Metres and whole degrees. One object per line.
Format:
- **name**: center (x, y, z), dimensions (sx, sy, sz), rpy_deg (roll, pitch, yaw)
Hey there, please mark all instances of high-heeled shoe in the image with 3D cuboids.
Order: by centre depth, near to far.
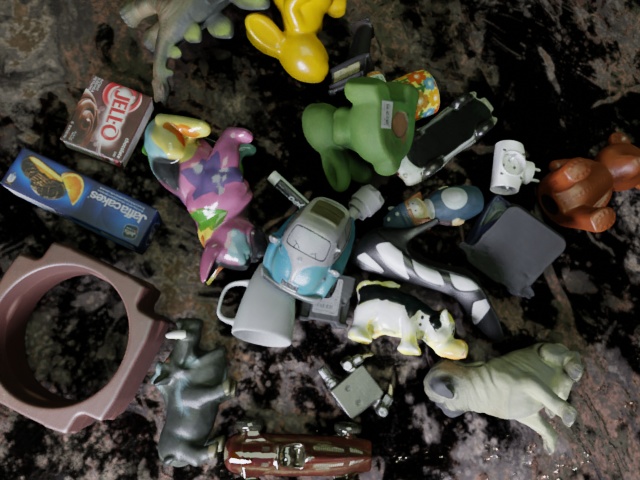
- **high-heeled shoe**: center (0.159, 0.078, 0.794), dimensions (0.145, 0.086, 0.248), rpy_deg (-31, 99, 14)

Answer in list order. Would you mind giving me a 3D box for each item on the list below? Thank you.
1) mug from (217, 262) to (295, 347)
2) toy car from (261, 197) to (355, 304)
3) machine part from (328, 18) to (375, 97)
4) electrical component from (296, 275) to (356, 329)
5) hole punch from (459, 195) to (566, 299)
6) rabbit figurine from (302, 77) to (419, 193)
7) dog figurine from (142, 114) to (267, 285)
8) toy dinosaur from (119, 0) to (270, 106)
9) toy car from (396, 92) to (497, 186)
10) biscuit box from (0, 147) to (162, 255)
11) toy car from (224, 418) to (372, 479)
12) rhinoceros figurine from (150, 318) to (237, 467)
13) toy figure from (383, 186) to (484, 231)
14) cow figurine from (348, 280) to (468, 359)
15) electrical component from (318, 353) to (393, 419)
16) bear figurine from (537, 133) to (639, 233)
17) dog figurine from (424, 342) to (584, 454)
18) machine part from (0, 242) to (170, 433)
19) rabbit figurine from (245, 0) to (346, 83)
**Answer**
- **mug**: center (-0.082, 0.085, 0.747), dimensions (0.110, 0.080, 0.107), rpy_deg (12, 65, 1)
- **toy car**: center (-0.001, -0.002, 0.722), dimensions (0.109, 0.102, 0.162), rpy_deg (31, 52, 5)
- **machine part**: center (0.055, -0.283, 0.829), dimensions (0.039, 0.084, 0.139), rpy_deg (35, 53, -32)
- **electrical component**: center (0.012, 0.065, 0.777), dimensions (0.075, 0.048, 0.119), rpy_deg (15, 78, -6)
- **hole punch**: center (0.288, 0.005, 0.819), dimensions (0.142, 0.092, 0.115), rpy_deg (34, 108, -10)
- **rabbit figurine**: center (0.050, -0.156, 0.790), dimensions (0.121, 0.170, 0.158), rpy_deg (-21, 113, -44)
- **dog figurine**: center (-0.162, -0.050, 0.744), dimensions (0.192, 0.108, 0.219), rpy_deg (9, 80, -8)
- **toy dinosaur**: center (-0.152, -0.416, 0.783), dimensions (0.199, 0.105, 0.471), rpy_deg (13, 84, 21)
- **toy car**: center (0.195, -0.162, 0.847), dimensions (0.202, 0.056, 0.073), rpy_deg (-37, 87, -16)
- **biscuit box**: center (-0.323, -0.052, 0.741), dimensions (0.203, 0.059, 0.063), rpy_deg (25, 76, -3)
- **toy car**: center (-0.027, 0.289, 0.723), dimensions (0.202, 0.053, 0.089), rpy_deg (5, 75, -7)
- **rhinoceros figurine**: center (-0.169, 0.200, 0.713), dimensions (0.112, 0.073, 0.190), rpy_deg (3, 80, 3)
- **toy figure**: center (0.171, -0.048, 0.821), dimensions (0.154, 0.057, 0.064), rpy_deg (-13, 37, -11)
- **cow figurine**: center (0.128, 0.113, 0.759), dimensions (0.167, 0.068, 0.098), rpy_deg (11, 77, 8)
- **electrical component**: center (0.055, 0.206, 0.755), dimensions (0.078, 0.045, 0.102), rpy_deg (-30, 84, -15)
- **bear figurine**: center (0.448, -0.095, 0.839), dimensions (0.196, 0.132, 0.120), rpy_deg (-25, 91, -7)
- **dog figurine**: center (0.260, 0.190, 0.775), dimensions (0.191, 0.121, 0.172), rpy_deg (20, 32, 17)
- **machine part**: center (-0.313, 0.121, 0.683), dimensions (0.201, 0.087, 0.201), rpy_deg (24, 81, 5)
- **rabbit figurine**: center (-0.033, -0.327, 0.820), dimensions (0.162, 0.122, 0.173), rpy_deg (-5, 98, -7)
